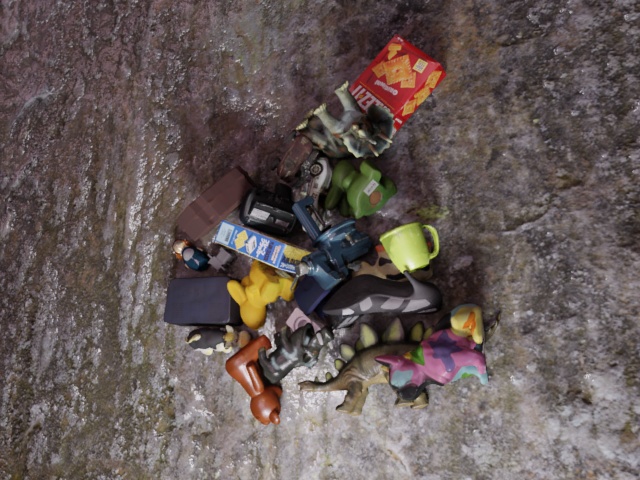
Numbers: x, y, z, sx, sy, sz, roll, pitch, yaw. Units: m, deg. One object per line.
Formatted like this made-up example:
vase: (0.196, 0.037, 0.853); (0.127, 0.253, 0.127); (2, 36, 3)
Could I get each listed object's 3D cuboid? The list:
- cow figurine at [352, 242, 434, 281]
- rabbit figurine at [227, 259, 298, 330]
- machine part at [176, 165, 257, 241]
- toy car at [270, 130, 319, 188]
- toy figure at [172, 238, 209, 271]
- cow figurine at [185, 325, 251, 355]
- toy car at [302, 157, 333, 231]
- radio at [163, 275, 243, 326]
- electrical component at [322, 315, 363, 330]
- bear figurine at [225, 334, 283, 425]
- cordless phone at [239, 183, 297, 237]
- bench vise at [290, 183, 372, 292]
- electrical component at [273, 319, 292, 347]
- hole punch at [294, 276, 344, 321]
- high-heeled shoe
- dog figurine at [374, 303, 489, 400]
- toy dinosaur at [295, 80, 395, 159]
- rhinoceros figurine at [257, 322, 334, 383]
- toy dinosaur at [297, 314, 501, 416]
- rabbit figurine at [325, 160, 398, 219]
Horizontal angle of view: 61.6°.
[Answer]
cow figurine: (0.167, 0.074, 1.250); (0.195, 0.085, 0.127); (-12, 70, 20)
rabbit figurine: (-0.165, 0.146, 1.391); (0.163, 0.122, 0.173); (29, 110, 24)
machine part: (-0.278, -0.097, 1.451); (0.087, 0.201, 0.201); (50, 148, -7)
toy car: (-0.073, -0.205, 1.403); (0.089, 0.202, 0.053); (40, 56, -3)
toy figure: (-0.386, 0.036, 1.571); (0.155, 0.057, 0.064); (32, 55, 32)
cow figurine: (-0.271, 0.259, 1.424); (0.167, 0.098, 0.068); (-11, 65, 26)
toy car: (-0.005, -0.116, 1.393); (0.056, 0.073, 0.201); (11, 82, 22)
radio: (-0.320, 0.170, 1.490); (0.230, 0.073, 0.131); (-4, 74, 25)
electrical component: (0.065, 0.163, 1.258); (0.119, 0.075, 0.048); (-49, 56, 41)
bear figurine: (-0.142, 0.352, 1.335); (0.132, 0.120, 0.196); (-37, 86, -31)
cordless phone: (-0.129, -0.104, 1.396); (0.088, 0.146, 0.184); (-57, 23, 36)
bench vise: (0.001, -0.008, 1.266); (0.224, 0.129, 0.240); (-26, 76, -25)
electrical component: (-0.089, 0.252, 1.372); (0.063, 0.021, 0.094); (-26, 67, 21)
hole punch: (-0.007, 0.125, 1.327); (0.142, 0.092, 0.116); (-51, 56, 11)
high-heeled shoe: (0.141, 0.142, 1.191); (0.249, 0.145, 0.086); (-24, 35, 25)
dog figurine: (0.223, 0.224, 1.083); (0.219, 0.108, 0.191); (-5, 63, 14)
toy dinosaur: (0.051, -0.265, 1.359); (0.192, 0.405, 0.131); (46, 71, -12)
rhinoceros figurine: (-0.055, 0.256, 1.247); (0.190, 0.073, 0.112); (-36, 54, 7)
toy dinosaur: (0.172, 0.270, 1.183); (0.472, 0.105, 0.198); (-12, 67, 13)
rabbit figurine: (0.087, -0.130, 1.347); (0.159, 0.121, 0.170); (-58, 41, 11)
